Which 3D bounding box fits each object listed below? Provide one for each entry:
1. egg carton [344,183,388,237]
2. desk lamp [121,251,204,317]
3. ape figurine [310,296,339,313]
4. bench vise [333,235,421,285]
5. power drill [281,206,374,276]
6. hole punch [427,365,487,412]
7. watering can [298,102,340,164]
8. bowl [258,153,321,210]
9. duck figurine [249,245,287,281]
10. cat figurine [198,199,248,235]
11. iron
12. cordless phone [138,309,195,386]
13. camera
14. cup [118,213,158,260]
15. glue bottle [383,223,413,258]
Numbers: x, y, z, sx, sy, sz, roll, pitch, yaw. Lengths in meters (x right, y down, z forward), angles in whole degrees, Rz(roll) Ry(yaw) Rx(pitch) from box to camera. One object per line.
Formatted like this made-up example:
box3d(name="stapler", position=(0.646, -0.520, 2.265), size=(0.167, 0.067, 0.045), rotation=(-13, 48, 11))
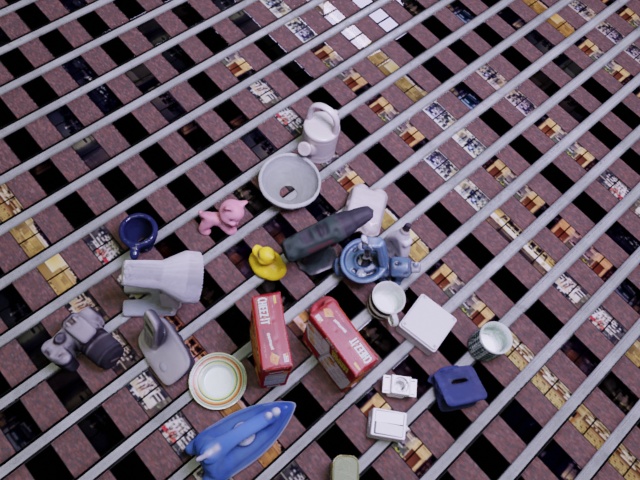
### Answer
box3d(name="egg carton", position=(0.119, -0.079, 1.531), size=(0.107, 0.069, 0.150), rotation=(15, 65, -1))
box3d(name="desk lamp", position=(-0.361, 0.102, 1.305), size=(0.203, 0.213, 0.118), rotation=(-2, 66, -8))
box3d(name="ape figurine", position=(0.018, 0.168, 1.394), size=(0.077, 0.092, 0.076), rotation=(24, 65, 4))
box3d(name="bench vise", position=(0.146, 0.036, 1.400), size=(0.207, 0.220, 0.121), rotation=(-10, 67, -12))
box3d(name="power drill", position=(0.013, 0.005, 1.403), size=(0.230, 0.208, 0.075), rotation=(-23, 71, -16))
box3d(name="hole punch", position=(0.324, 0.347, 1.356), size=(0.109, 0.091, 0.101), rotation=(-9, 67, -11))
box3d(name="watering can", position=(0.002, -0.291, 1.542), size=(0.101, 0.194, 0.173), rotation=(12, 65, -2))
box3d(name="bowl", position=(-0.082, -0.144, 1.530), size=(0.167, 0.075, 0.167), rotation=(3, 66, -6))
box3d(name="duck figurine", position=(-0.129, 0.051, 1.430), size=(0.104, 0.086, 0.078), rotation=(36, 66, 9))
box3d(name="cat figurine", position=(-0.246, -0.065, 1.449), size=(0.128, 0.118, 0.067), rotation=(-2, 66, -9))
box3d(name="iron", position=(-0.158, 0.413, 1.233), size=(0.259, 0.141, 0.118), rotation=(-30, 73, -19))
box3d(name="cordless phone", position=(-0.346, 0.233, 1.265), size=(0.094, 0.185, 0.147), rotation=(-35, 75, -20))
box3d(name="camera", position=(-0.523, 0.238, 1.285), size=(0.136, 0.101, 0.143), rotation=(36, 66, 9))
box3d(name="cup", position=(-0.440, 0.005, 1.404), size=(0.092, 0.095, 0.118), rotation=(4, 65, -6))
box3d(name="glue bottle", position=(0.204, -0.001, 1.451), size=(0.037, 0.173, 0.078), rotation=(-34, 74, -20))
